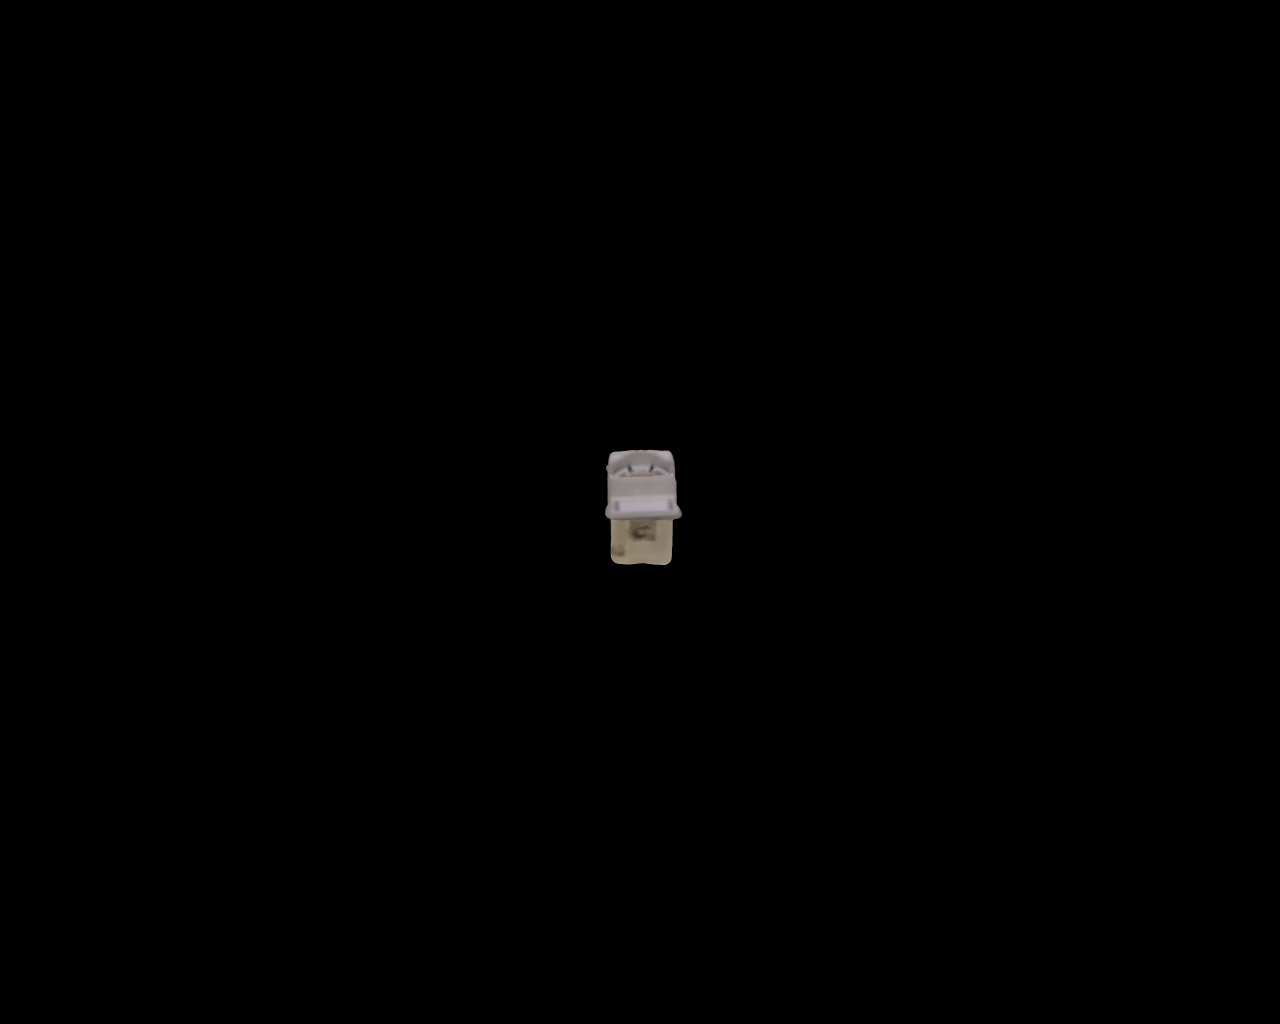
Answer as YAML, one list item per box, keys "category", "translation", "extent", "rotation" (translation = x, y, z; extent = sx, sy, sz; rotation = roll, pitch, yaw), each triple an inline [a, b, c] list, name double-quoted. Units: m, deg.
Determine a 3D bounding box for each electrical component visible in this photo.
- category: "electrical component"
  translation: [0.001, -0.003, 0.650]
  extent: [0.042, 0.063, 0.081]
  rotation: [0, 25, 0]
